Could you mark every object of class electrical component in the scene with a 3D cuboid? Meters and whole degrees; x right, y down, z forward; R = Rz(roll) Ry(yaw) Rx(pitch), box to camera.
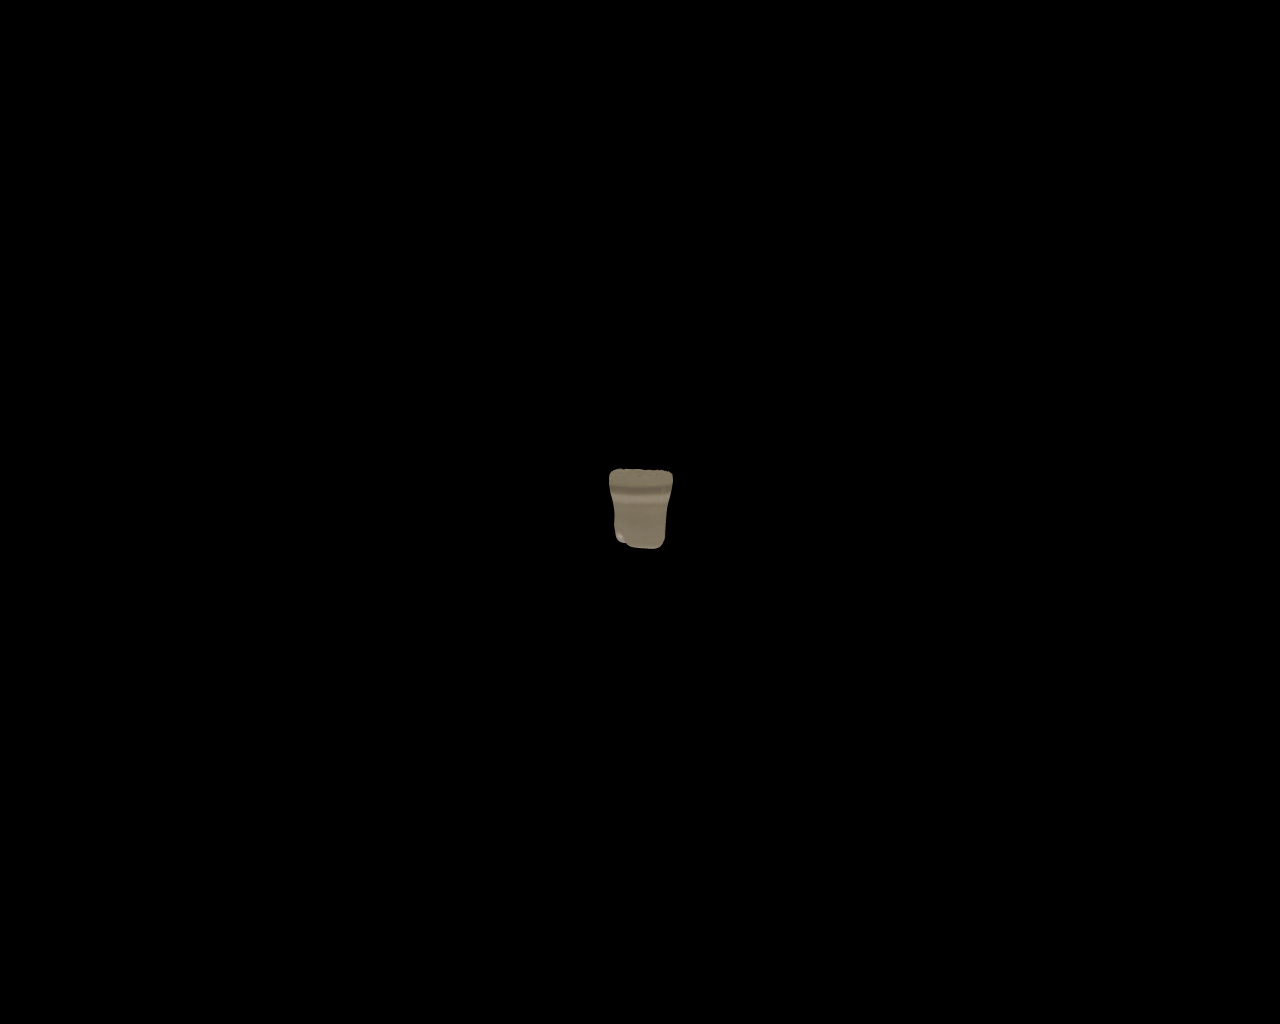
[{"bbox_3d":[0.001,-0.003,0.650,0.040,0.046,0.040,0,7,0],"label":"electrical component"}]
